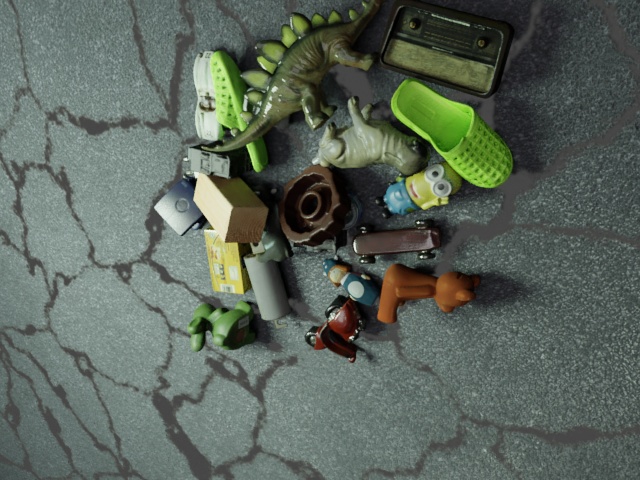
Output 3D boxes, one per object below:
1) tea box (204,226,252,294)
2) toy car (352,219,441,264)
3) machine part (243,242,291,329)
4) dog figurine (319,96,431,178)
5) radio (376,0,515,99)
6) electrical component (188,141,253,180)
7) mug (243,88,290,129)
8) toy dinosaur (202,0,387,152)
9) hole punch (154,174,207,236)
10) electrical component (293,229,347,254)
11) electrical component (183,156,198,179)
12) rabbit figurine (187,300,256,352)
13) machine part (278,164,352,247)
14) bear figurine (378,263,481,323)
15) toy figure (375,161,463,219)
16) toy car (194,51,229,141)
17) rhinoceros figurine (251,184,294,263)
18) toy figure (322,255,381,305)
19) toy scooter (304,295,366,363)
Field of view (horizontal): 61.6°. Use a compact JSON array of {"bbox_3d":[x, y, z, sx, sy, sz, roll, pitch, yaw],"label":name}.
[{"bbox_3d":[-0.226,0.045,1.361,0.098,0.068,0.169,5,110,22],"label":"tea box"},{"bbox_3d":[0.166,0.004,1.173,0.202,0.053,0.089,-7,86,26],"label":"toy car"},{"bbox_3d":[-0.131,0.109,1.336,0.079,0.079,0.243,-7,106,27],"label":"machine part"},{"bbox_3d":[0.105,-0.168,1.074,0.191,0.121,0.172,49,122,19],"label":"dog figurine"},{"bbox_3d":[0.233,-0.358,0.995,0.230,0.073,0.131,22,117,16],"label":"radio"},{"bbox_3d":[-0.238,-0.190,1.253,0.134,0.115,0.058,16,113,17],"label":"electrical component"},{"bbox_3d":[-0.111,-0.305,1.163,0.081,0.109,0.107,38,117,57],"label":"mug"},{"bbox_3d":[-0.046,-0.318,1.079,0.198,0.105,0.471,42,102,-4],"label":"toy dinosaur"},{"bbox_3d":[-0.339,-0.084,1.358,0.142,0.092,0.116,47,117,7],"label":"hole punch"},{"bbox_3d":[-0.003,-0.004,1.238,0.119,0.075,0.047,8,111,26],"label":"electrical component"},{"bbox_3d":[-0.297,-0.186,1.335,0.094,0.021,0.063,-1,108,26],"label":"electrical component"},{"bbox_3d":[-0.277,0.230,1.422,0.170,0.159,0.121,17,126,35],"label":"rabbit figurine"},{"bbox_3d":[-0.013,-0.073,1.176,0.179,0.056,0.179,-13,67,35],"label":"machine part"},{"bbox_3d":[0.234,0.117,1.151,0.196,0.120,0.131,12,117,15],"label":"bear figurine"},{"bbox_3d":[0.203,-0.105,1.102,0.180,0.089,0.082,-26,110,39],"label":"toy figure"},{"bbox_3d":[-0.251,-0.330,1.241,0.074,0.056,0.201,12,113,21],"label":"toy car"},{"bbox_3d":[-0.122,-0.037,1.260,0.112,0.073,0.190,-32,73,50],"label":"rhinoceros figurine"},{"bbox_3d":[0.068,0.092,1.252,0.155,0.057,0.064,33,81,12],"label":"toy figure"},{"bbox_3d":[0.054,0.225,1.296,0.135,0.075,0.183,40,123,7],"label":"toy scooter"}]
